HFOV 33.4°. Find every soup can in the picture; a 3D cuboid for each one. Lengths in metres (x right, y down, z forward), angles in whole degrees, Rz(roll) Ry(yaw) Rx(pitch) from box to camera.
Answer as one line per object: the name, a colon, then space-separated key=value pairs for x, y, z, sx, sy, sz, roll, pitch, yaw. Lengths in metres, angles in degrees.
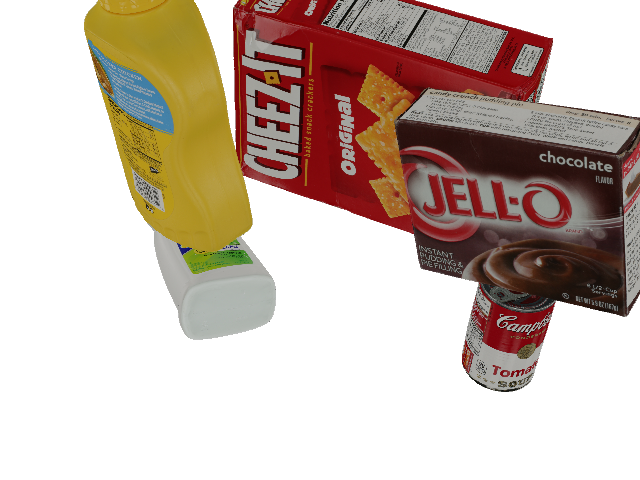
soup can: x=0.165 y=0.075 z=0.939 sx=0.068 sy=0.102 sz=0.068 roll=4 pitch=39 yaw=-3

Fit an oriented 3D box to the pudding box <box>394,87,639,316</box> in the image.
pudding box: x=0.095 y=-0.020 z=0.502 sx=0.114 sy=0.090 sz=0.039 roll=11 pitch=44 yaw=31

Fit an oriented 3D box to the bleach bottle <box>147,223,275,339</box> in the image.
bleach bottle: x=-0.136 y=0.009 z=1.134 sx=0.102 sy=0.068 sz=0.251 roll=-9 pitch=30 yaw=-23

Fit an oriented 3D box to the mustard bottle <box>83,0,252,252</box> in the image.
mustard bottle: x=-0.092 y=-0.087 z=0.614 sx=0.058 sy=0.191 sz=0.096 roll=-34 pitch=49 yaw=-24

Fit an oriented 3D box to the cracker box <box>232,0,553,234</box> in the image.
cracker box: x=0.044 y=-0.092 z=0.775 sx=0.214 sy=0.164 sz=0.072 roll=19 pitch=49 yaw=14
